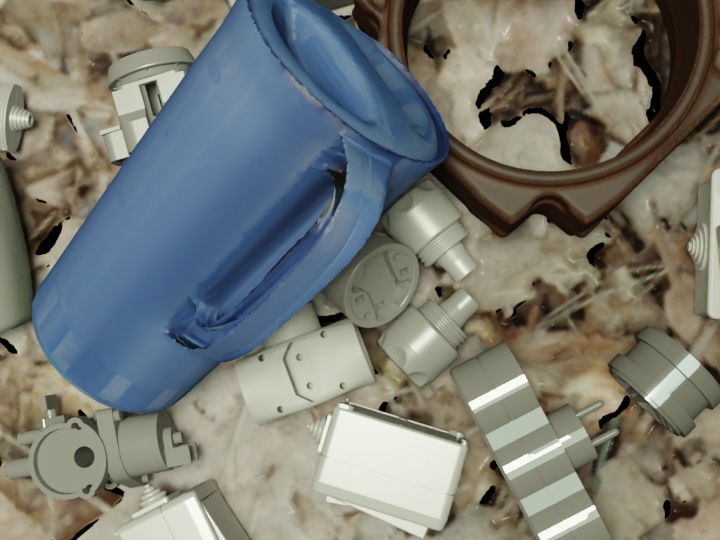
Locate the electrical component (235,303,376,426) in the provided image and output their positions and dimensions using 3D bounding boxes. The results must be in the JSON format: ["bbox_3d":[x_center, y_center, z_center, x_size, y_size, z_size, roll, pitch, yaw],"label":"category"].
[{"bbox_3d":[-0.039,0.045,0.663,0.077,0.043,0.079,-21,85,2],"label":"electrical component"}]

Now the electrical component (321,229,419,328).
[{"bbox_3d":[0.000,0.000,0.651,0.055,0.055,0.047,-53,46,-1],"label":"electrical component"}]

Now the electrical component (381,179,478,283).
[{"bbox_3d":[0.046,-0.021,0.661,0.043,0.043,0.062,-40,86,1],"label":"electrical component"}]

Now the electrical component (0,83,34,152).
[{"bbox_3d":[-0.249,-0.099,0.686,0.081,0.043,0.043,6,87,4],"label":"electrical component"}]

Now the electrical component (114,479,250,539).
[{"bbox_3d":[-0.100,0.169,0.649,0.061,0.061,0.096,-27,85,2],"label":"electrical component"}]

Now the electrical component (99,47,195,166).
[{"bbox_3d":[-0.124,-0.104,0.671,0.078,0.058,0.057,-16,88,3],"label":"electrical component"}]

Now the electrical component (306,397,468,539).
[{"bbox_3d":[0.011,0.116,0.645,0.096,0.062,0.061,16,88,5],"label":"electrical component"}]

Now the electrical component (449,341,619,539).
[{"bbox_3d":[0.118,0.104,0.643,0.074,0.052,0.138,-28,86,2],"label":"electrical component"}]

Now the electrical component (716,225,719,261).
[{"bbox_3d":[0.244,0.011,0.593,0.076,0.047,0.083,-5,86,3],"label":"electrical component"}]

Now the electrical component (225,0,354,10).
[{"bbox_3d":[-0.053,-0.192,0.670,0.096,0.061,0.061,-15,85,3],"label":"electrical component"}]

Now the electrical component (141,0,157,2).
[{"bbox_3d":[-0.134,-0.227,0.657,0.060,0.108,0.108,32,89,11],"label":"electrical component"}]

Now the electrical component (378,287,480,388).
[{"bbox_3d":[0.045,0.038,0.658,0.062,0.043,0.043,-43,85,-1],"label":"electrical component"}]

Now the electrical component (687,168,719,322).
[{"bbox_3d":[0.249,-0.012,0.644,0.100,0.048,0.099,3,87,4],"label":"electrical component"}]
